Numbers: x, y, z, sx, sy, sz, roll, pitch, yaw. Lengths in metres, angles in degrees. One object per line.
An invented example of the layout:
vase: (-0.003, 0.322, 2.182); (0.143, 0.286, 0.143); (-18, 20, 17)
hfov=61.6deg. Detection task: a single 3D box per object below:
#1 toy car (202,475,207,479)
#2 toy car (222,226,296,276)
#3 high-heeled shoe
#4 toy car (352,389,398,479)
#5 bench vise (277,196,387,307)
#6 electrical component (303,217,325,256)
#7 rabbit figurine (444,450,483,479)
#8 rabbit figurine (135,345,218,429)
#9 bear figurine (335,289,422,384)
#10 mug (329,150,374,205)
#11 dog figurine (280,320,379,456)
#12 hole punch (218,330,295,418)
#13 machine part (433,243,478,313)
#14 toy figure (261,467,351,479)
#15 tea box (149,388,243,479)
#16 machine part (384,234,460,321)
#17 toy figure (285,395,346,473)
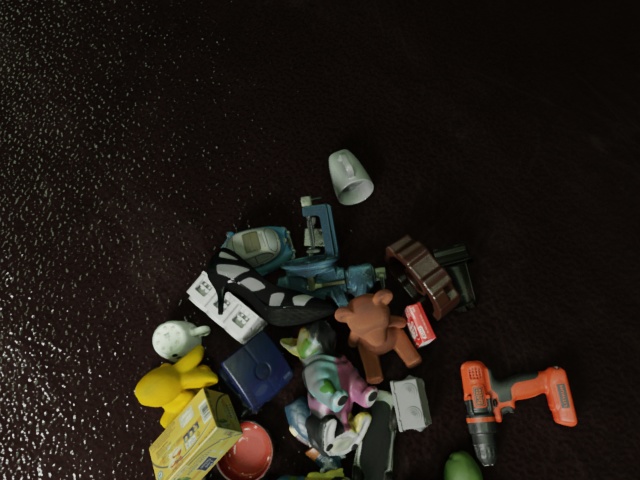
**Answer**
toy car: (-0.175, 0.490, 0.994); (0.202, 0.053, 0.089); (6, 61, 12)
toy car: (-0.136, 0.023, 1.110); (0.162, 0.103, 0.109); (-17, 73, 4)
high-heeled shoe: (-0.094, 0.081, 1.027); (0.249, 0.086, 0.145); (2, 57, -1)
toy car: (0.103, 0.381, 0.993); (0.074, 0.056, 0.201); (8, 75, 3)
bench vise: (0.015, 0.029, 1.056); (0.224, 0.129, 0.240); (-8, 95, 17)
electrical component: (-0.002, -0.003, 1.140); (0.063, 0.021, 0.094); (1, 77, 7)
rabbit figurine: (0.230, 0.452, 0.926); (0.159, 0.121, 0.170); (42, 67, 13)
rabbit figurine: (-0.271, 0.279, 1.010); (0.162, 0.173, 0.122); (-32, 68, 1)
bear figurine: (0.107, 0.173, 0.978); (0.120, 0.195, 0.132); (-24, 66, 1)
mug: (0.054, -0.144, 1.139); (0.081, 0.109, 0.107); (-26, 58, 3)
dog figurine: (0.002, 0.260, 0.995); (0.219, 0.108, 0.191); (41, 122, 50)
hole punch: (-0.121, 0.250, 1.027); (0.116, 0.092, 0.142); (43, 55, 17)
machine part: (0.277, 0.075, 1.075); (0.084, 0.039, 0.139); (-10, 70, -1)
toy figure: (-0.020, 0.451, 0.929); (0.180, 0.089, 0.082); (1, 103, 5)
tea box: (-0.228, 0.367, 0.981); (0.169, 0.068, 0.098); (-48, 42, 12)
machine part: (0.193, 0.071, 1.019); (0.056, 0.179, 0.179); (-35, 72, -7)
toy figure: (-0.009, 0.369, 1.010); (0.064, 0.057, 0.154); (-33, 77, 4)
